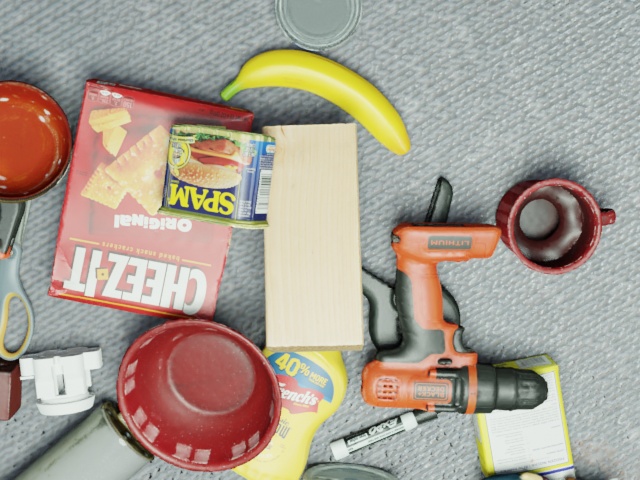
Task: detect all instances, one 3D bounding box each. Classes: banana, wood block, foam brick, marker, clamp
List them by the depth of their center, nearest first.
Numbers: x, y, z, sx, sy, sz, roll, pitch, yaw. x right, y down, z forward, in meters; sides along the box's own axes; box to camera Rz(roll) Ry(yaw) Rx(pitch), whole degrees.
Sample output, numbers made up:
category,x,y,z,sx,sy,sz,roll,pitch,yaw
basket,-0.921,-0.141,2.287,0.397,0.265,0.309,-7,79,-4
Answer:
category,x,y,z,sx,sy,sz,roll,pitch,yaw
wood block,-0.007,0.001,1.016,0.091,0.090,0.206,-2,81,1
clamp,-0.345,-0.062,1.038,0.120,0.039,0.171,-9,88,4
banana,0.005,-0.145,1.057,0.197,0.037,0.070,17,113,-5
foam brick,-0.340,0.146,1.060,0.078,0.053,0.051,5,97,-5
clamp,0.094,0.049,1.085,0.164,0.036,0.210,-27,95,0
marker,0.069,0.198,1.111,0.121,0.020,0.020,-22,98,-1

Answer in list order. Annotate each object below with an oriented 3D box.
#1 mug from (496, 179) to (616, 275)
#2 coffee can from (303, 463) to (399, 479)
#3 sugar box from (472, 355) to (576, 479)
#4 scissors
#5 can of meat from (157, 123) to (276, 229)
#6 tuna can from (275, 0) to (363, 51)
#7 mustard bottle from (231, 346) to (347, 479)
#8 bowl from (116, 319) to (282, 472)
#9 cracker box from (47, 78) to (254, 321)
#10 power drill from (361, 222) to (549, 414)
category,x,y,z,sx,sy,sz,roll,pitch,yaw
mug,0.234,-0.019,1.063,0.117,0.081,0.093,-10,98,-3
coffee can,0.027,0.310,1.081,0.102,0.103,0.140,6,97,-5
sugar box,0.212,0.215,1.111,0.093,0.048,0.176,-10,102,-2
scissors,-0.326,0.020,1.064,0.096,0.016,0.202,-2,93,0
can of meat,-0.092,-0.059,0.962,0.102,0.057,0.084,10,96,25
tuna can,-0.002,-0.228,1.044,0.086,0.034,0.086,0,97,-4
mustard bottle,-0.027,0.153,1.079,0.096,0.058,0.191,29,94,6
bowl,-0.111,0.141,1.030,0.162,0.055,0.162,3,109,8
cracker box,-0.164,-0.037,1.039,0.164,0.072,0.214,11,97,-6
power drill,0.134,0.078,1.040,0.184,0.057,0.188,2,94,-2
